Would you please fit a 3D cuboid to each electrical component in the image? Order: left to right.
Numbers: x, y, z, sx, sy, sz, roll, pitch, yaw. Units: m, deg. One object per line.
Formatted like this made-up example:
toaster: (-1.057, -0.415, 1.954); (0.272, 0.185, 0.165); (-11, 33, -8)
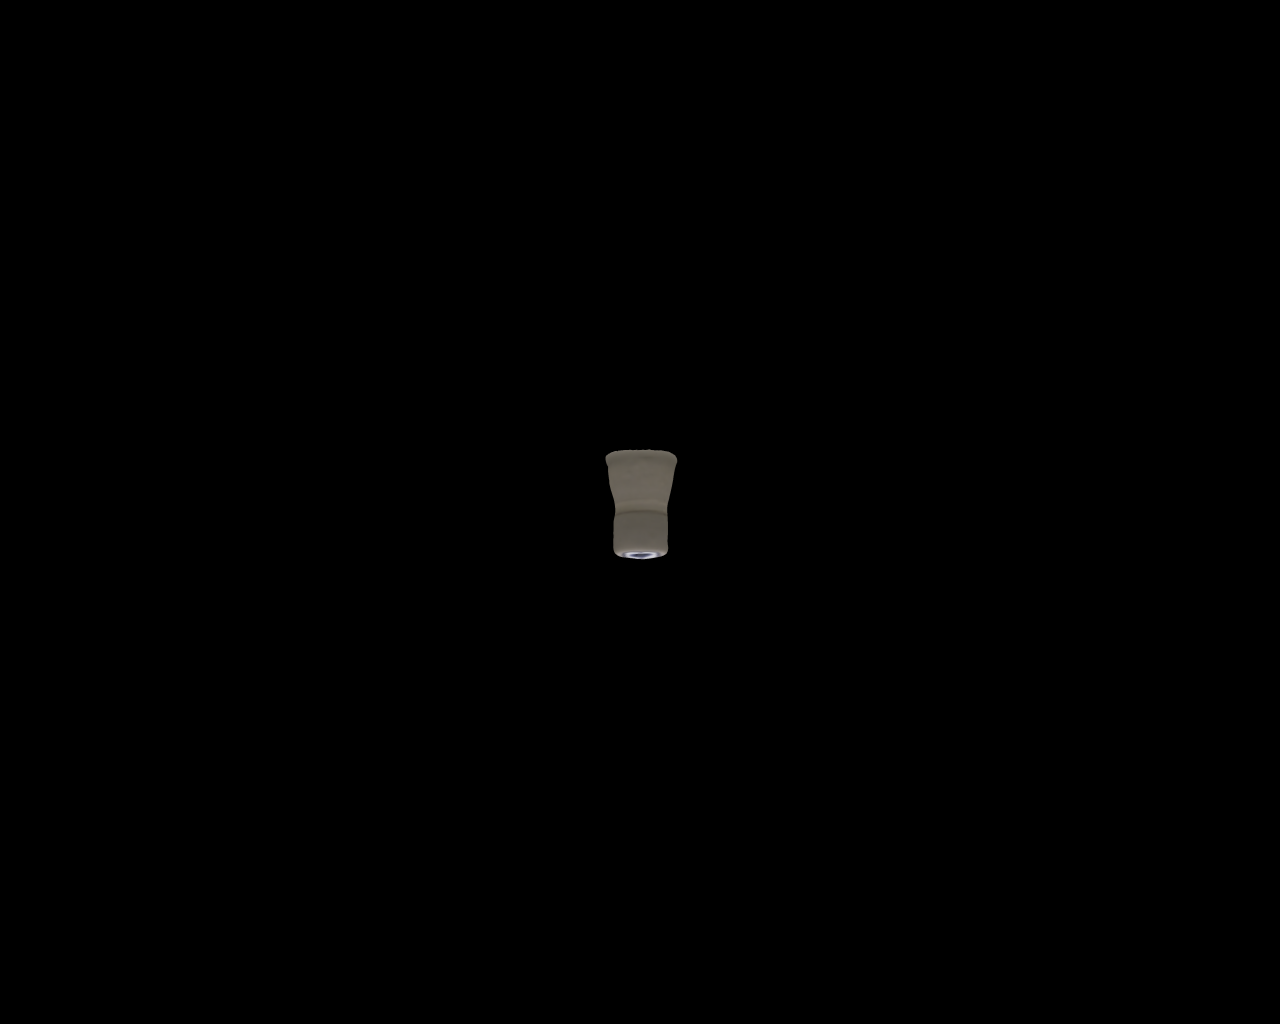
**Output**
electrical component: (0.001, -0.003, 0.650); (0.044, 0.065, 0.044); (0, -11, 0)
